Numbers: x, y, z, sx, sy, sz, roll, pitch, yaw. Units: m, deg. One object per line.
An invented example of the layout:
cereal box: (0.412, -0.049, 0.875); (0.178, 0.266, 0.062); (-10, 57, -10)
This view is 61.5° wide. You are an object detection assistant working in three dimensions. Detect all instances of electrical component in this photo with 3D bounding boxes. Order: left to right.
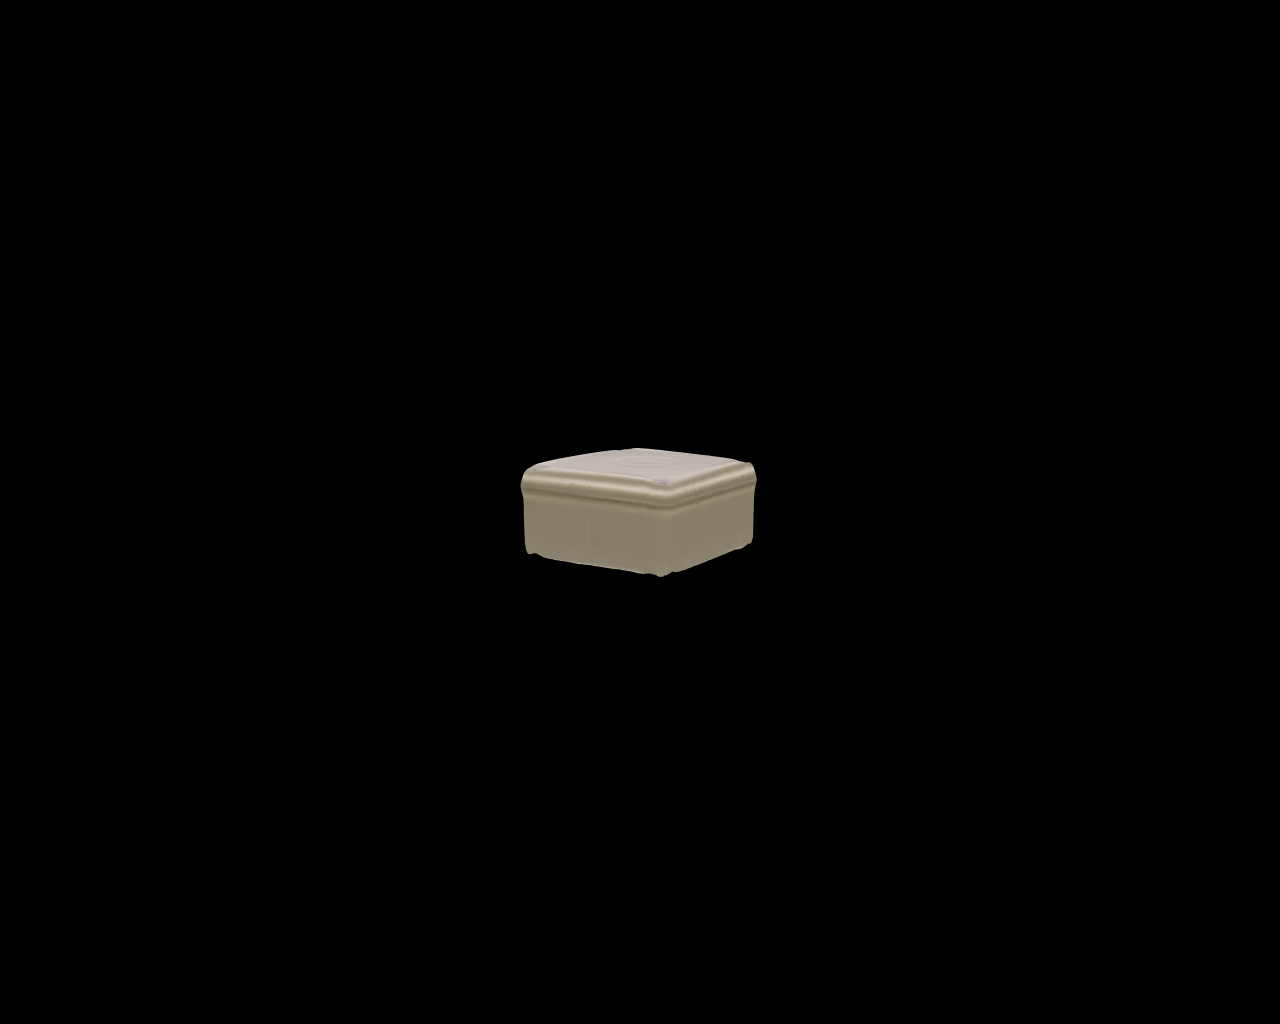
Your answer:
electrical component: (0.001, -0.003, 0.650); (0.109, 0.056, 0.109); (8, 14, 35)
